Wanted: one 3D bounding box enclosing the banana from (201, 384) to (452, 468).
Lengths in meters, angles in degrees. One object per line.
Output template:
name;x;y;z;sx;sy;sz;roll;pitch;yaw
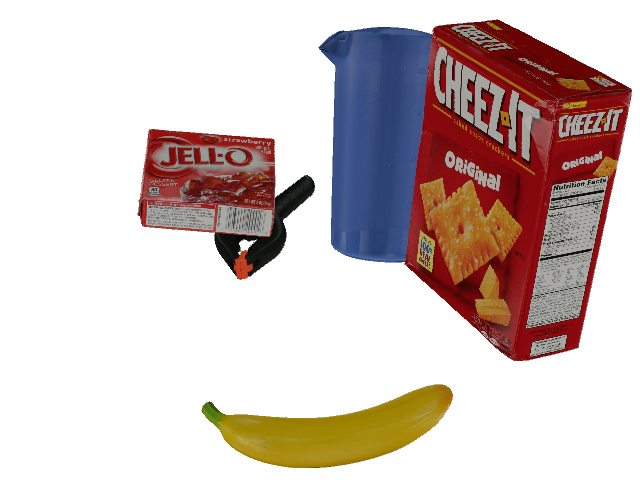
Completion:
banana;0.012;0.139;0.805;0.197;0.037;0.069;-1;45;-11

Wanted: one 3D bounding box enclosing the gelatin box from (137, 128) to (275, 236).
gelatin box;-0.076;-0.040;0.722;0.089;0.030;0.073;5;44;-7

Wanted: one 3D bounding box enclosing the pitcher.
pitcher;0.084;-0.104;1.143;0.149;0.243;0.144;11;13;31

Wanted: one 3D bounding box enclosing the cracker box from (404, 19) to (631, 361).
cracker box;0.139;-0.040;0.815;0.072;0.214;0.164;-11;32;-24

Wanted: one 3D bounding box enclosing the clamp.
clamp;-0.064;-0.023;1.198;0.120;0.039;0.171;-8;42;4
